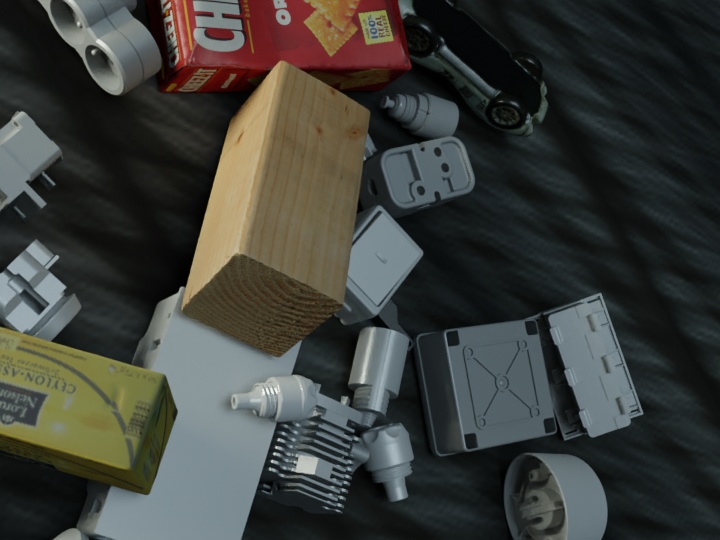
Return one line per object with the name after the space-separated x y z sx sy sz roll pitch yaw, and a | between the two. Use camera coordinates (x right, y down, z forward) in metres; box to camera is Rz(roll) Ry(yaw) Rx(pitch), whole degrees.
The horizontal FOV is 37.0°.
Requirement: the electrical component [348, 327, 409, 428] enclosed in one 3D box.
0.013 0.093 0.911 0.043 0.043 0.081 22 68 -25 | electrical component

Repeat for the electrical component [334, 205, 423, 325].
0.000 0.000 0.914 0.061 0.061 0.096 47 60 -14 | electrical component

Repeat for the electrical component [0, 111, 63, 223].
-0.258 -0.079 0.790 0.081 0.042 0.063 48 56 -14 | electrical component

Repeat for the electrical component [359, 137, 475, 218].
0.046 -0.080 0.961 0.095 0.059 0.053 -16 87 -33 | electrical component

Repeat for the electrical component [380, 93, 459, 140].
0.055 -0.144 0.992 0.078 0.040 0.040 14 72 -28 | electrical component

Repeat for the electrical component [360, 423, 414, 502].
0.025 0.162 0.902 0.043 0.043 0.062 -11 86 -32 | electrical component

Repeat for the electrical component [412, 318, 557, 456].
0.111 0.103 0.960 0.109 0.056 0.108 -5 81 -32 | electrical component

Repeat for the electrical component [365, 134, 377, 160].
-0.011 -0.117 0.948 0.040 0.040 0.046 -38 105 -32 | electrical component

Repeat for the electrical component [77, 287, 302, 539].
-0.128 0.122 0.810 0.105 0.060 0.186 26 67 -24 | electrical component

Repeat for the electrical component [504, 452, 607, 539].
0.167 0.208 0.945 0.064 0.099 0.099 2 78 -37 | electrical component

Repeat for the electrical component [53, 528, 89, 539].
-0.200 0.222 0.733 0.051 0.080 0.080 40 62 -23 | electrical component

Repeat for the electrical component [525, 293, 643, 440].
0.211 0.092 1.011 0.079 0.063 0.121 -19 89 2 | electrical component

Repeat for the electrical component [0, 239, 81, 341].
-0.238 0.026 0.768 0.057 0.058 0.078 45 60 -12 | electrical component

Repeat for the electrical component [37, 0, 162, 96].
-0.202 -0.212 0.847 0.074 0.052 0.138 -42 100 -31 | electrical component

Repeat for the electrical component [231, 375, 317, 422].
-0.065 0.096 0.796 0.061 0.035 0.035 0 79 -29 | electrical component
